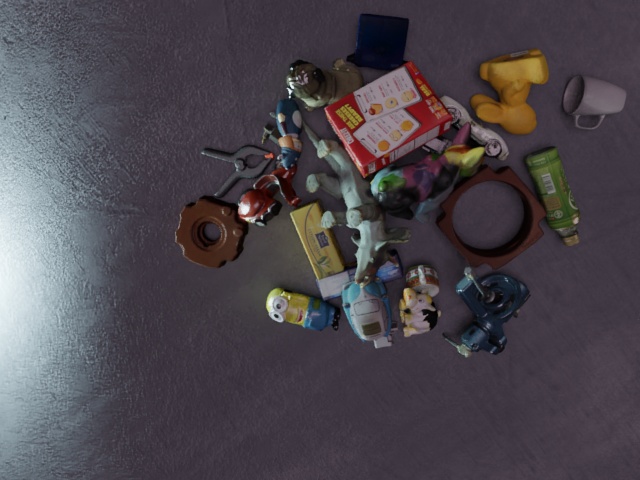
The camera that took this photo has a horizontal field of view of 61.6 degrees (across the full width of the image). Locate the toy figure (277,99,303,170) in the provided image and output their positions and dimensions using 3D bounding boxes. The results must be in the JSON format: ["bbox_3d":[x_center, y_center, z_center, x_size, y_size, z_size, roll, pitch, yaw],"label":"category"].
[{"bbox_3d":[-0.068,-0.233,1.187,0.064,0.058,0.154,1,76,-31],"label":"toy figure"}]

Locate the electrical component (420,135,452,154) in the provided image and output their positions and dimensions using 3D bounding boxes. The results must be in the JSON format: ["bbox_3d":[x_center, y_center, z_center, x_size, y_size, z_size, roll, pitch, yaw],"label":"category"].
[{"bbox_3d":[0.278,-0.201,1.194,0.119,0.075,0.047,29,104,-4],"label":"electrical component"}]

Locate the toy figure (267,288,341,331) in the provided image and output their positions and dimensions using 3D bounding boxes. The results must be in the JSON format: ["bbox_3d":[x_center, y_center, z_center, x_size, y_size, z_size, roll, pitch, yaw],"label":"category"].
[{"bbox_3d":[-0.041,0.170,1.300,0.180,0.089,0.082,12,88,-5],"label":"toy figure"}]

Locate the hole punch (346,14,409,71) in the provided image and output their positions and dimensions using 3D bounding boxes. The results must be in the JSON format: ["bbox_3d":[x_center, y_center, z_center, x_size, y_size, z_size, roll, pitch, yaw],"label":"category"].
[{"bbox_3d":[0.132,-0.427,1.158,0.142,0.092,0.115,6,106,1],"label":"hole punch"}]

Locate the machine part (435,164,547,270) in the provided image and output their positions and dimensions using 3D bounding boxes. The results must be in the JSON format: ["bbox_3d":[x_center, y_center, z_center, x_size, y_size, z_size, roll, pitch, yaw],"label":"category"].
[{"bbox_3d":[0.378,-0.052,1.201,0.201,0.087,0.201,-40,93,13],"label":"machine part"}]

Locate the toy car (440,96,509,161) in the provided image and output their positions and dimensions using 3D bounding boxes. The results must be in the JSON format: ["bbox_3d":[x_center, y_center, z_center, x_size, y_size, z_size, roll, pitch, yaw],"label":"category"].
[{"bbox_3d":[0.332,-0.243,1.177,0.202,0.073,0.056,37,103,-2],"label":"toy car"}]

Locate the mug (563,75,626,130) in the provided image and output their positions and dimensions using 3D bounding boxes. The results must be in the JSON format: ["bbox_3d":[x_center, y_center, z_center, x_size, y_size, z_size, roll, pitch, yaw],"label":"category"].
[{"bbox_3d":[0.586,-0.289,1.139,0.107,0.081,0.109,4,96,-4],"label":"mug"}]

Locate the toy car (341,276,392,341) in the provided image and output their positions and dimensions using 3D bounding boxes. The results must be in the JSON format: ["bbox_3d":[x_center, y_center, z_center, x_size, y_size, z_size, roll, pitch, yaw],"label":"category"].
[{"bbox_3d":[0.109,0.171,1.218,0.109,0.103,0.161,-11,111,7],"label":"toy car"}]

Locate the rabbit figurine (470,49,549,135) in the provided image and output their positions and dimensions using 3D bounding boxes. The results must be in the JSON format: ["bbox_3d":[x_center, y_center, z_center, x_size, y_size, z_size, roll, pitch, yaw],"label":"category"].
[{"bbox_3d":[0.408,-0.300,1.142,0.162,0.122,0.173,-15,118,11],"label":"rabbit figurine"}]

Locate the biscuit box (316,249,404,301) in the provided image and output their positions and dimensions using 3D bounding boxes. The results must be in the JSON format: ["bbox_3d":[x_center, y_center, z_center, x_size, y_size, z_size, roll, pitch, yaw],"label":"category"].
[{"bbox_3d":[0.096,0.083,1.275,0.203,0.063,0.059,-18,99,9],"label":"biscuit box"}]

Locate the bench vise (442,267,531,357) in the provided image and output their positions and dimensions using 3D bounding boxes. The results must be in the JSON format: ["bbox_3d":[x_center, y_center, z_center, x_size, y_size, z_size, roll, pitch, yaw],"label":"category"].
[{"bbox_3d":[0.364,0.150,1.210,0.223,0.129,0.240,-40,127,5],"label":"bench vise"}]

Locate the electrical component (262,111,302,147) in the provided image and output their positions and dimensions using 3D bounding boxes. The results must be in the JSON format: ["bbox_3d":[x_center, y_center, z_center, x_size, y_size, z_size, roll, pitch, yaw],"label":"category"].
[{"bbox_3d":[-0.086,-0.240,1.242,0.102,0.045,0.078,30,74,-3],"label":"electrical component"}]

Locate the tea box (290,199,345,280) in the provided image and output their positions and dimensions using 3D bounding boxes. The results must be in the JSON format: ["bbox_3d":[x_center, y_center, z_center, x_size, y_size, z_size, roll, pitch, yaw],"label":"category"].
[{"bbox_3d":[-0.003,-0.004,1.251,0.068,0.098,0.169,-21,97,9],"label":"tea box"}]

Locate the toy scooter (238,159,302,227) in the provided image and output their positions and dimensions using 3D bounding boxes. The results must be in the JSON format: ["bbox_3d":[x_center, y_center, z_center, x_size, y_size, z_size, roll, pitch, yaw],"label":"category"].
[{"bbox_3d":[-0.106,-0.095,1.229,0.184,0.075,0.135,-46,50,9],"label":"toy scooter"}]

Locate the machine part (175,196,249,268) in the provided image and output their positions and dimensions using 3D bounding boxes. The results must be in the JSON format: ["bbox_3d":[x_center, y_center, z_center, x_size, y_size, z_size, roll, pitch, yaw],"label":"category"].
[{"bbox_3d":[-0.262,-0.018,1.298,0.179,0.056,0.179,2,102,7],"label":"machine part"}]

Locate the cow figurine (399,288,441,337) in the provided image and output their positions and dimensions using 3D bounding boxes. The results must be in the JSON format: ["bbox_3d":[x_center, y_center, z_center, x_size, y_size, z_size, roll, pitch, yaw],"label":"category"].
[{"bbox_3d":[0.233,0.161,1.234,0.098,0.167,0.068,-8,57,2],"label":"cow figurine"}]

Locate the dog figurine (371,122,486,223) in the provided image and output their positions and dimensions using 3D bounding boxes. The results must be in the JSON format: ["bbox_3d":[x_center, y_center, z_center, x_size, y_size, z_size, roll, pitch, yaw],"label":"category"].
[{"bbox_3d":[0.234,-0.145,1.109,0.191,0.108,0.219,9,138,-35],"label":"dog figurine"}]

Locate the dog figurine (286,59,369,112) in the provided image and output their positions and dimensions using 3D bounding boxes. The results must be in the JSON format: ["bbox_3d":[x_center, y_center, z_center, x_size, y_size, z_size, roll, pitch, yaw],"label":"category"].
[{"bbox_3d":[0.023,-0.327,1.136,0.172,0.190,0.121,-12,100,7],"label":"dog figurine"}]

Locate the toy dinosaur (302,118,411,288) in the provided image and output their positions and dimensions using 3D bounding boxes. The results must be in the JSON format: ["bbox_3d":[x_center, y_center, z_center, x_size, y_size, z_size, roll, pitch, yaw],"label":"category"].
[{"bbox_3d":[0.081,-0.106,1.198,0.131,0.192,0.405,-31,64,38],"label":"toy dinosaur"}]
